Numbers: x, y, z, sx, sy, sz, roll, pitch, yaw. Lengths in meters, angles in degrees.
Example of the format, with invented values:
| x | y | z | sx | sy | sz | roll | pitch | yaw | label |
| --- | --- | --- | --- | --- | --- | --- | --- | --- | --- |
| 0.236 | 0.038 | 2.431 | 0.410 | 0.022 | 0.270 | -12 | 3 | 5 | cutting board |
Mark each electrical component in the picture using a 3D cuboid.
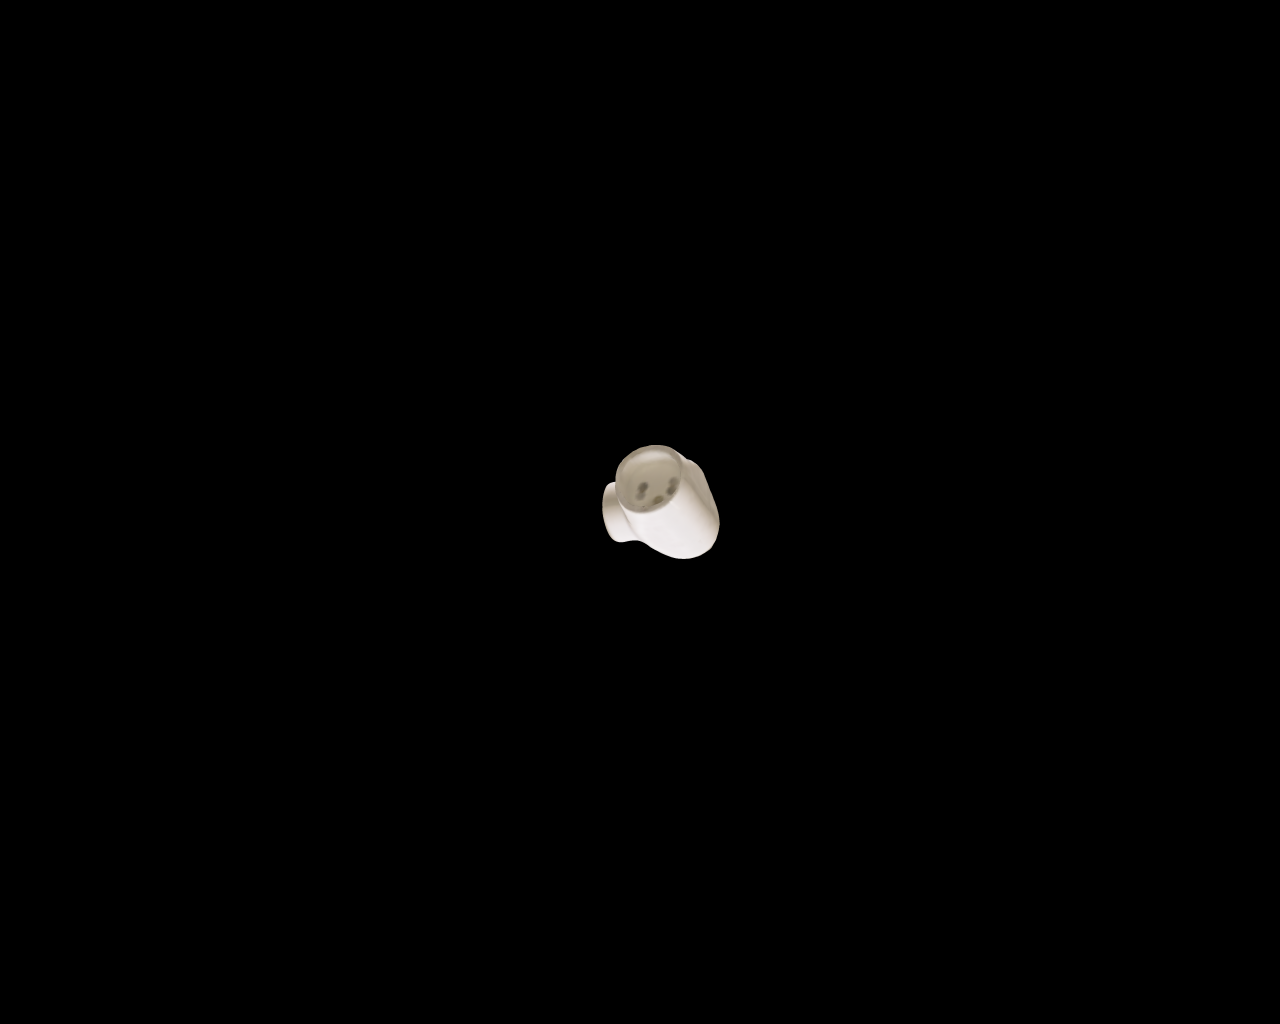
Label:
| x | y | z | sx | sy | sz | roll | pitch | yaw | label |
| --- | --- | --- | --- | --- | --- | --- | --- | --- | --- |
| 0.001 | -0.003 | 0.650 | 0.079 | 0.044 | 0.077 | -8 | -26 | 18 | electrical component |
